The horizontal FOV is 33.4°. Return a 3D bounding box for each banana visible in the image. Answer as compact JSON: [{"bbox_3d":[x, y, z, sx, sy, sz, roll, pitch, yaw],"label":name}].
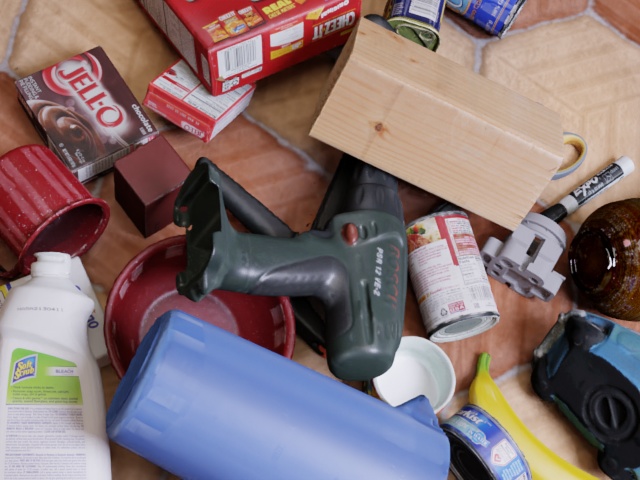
[{"bbox_3d":[0.194,0.184,0.923,0.069,0.037,0.198,-40,78,-22],"label":"banana"}]

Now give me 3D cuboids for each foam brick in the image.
[{"bbox_3d":[-0.148,-0.047,0.947,0.053,0.078,0.051,-33,77,-21],"label":"foam brick"}]

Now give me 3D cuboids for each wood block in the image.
[{"bbox_3d":[0.105,-0.104,0.957,0.206,0.091,0.090,25,33,-8],"label":"wood block"}]

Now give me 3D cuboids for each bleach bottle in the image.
[{"bbox_3d":[-0.206,0.135,0.832,0.102,0.068,0.251,3,79,-15],"label":"bleach bottle"}]

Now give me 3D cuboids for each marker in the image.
[{"bbox_3d":[0.259,-0.046,1.044,0.121,0.020,0.020,-33,75,-20],"label":"marker"}]

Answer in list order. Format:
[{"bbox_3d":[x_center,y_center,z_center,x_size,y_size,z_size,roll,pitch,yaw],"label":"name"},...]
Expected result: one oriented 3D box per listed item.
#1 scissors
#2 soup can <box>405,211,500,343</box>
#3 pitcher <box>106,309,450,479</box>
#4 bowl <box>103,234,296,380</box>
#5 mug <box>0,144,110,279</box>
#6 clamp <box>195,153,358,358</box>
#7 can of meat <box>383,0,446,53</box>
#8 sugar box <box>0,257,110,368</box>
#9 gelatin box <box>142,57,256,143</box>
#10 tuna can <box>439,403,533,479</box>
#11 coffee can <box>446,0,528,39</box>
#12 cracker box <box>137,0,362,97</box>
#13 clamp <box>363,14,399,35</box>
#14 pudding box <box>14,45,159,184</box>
[{"bbox_3d":[0.167,-0.079,1.046,0.201,0.016,0.096,-17,69,-16],"label":"scissors"},{"bbox_3d":[0.115,0.033,0.959,0.068,0.068,0.102,-10,69,-13],"label":"soup can"},{"bbox_3d":[-0.038,0.161,0.806,0.242,0.145,0.149,28,30,-11],"label":"pitcher"},{"bbox_3d":[-0.105,0.078,0.902,0.162,0.055,0.162,5,72,-17],"label":"bowl"},{"bbox_3d":[-0.250,-0.019,0.921,0.081,0.093,0.117,46,104,17],"label":"mug"},{"bbox_3d":[-0.006,0.001,0.971,0.164,0.036,0.210,-16,73,-22],"label":"clamp"},{"bbox_3d":[0.088,-0.212,1.045,0.057,0.102,0.084,17,62,-3],"label":"can of meat"},{"bbox_3d":[-0.265,0.090,0.886,0.176,0.048,0.093,-21,74,-21],"label":"sugar box"},{"bbox_3d":[-0.113,-0.136,1.001,0.073,0.030,0.089,31,40,5],"label":"gelatin box"},{"bbox_3d":[0.135,0.181,0.888,0.033,0.086,0.086,-33,76,-19],"label":"tuna can"},{"bbox_3d":[0.151,-0.284,1.085,0.140,0.103,0.102,32,65,6],"label":"coffee can"},{"bbox_3d":[-0.085,-0.250,1.027,0.164,0.072,0.214,-27,58,-20],"label":"cracker box"},{"bbox_3d":[0.086,-0.134,1.027,0.171,0.120,0.039,27,42,-17],"label":"clamp"},{"bbox_3d":[-0.216,-0.115,0.987,0.090,0.039,0.113,-29,75,-21],"label":"pudding box"}]
